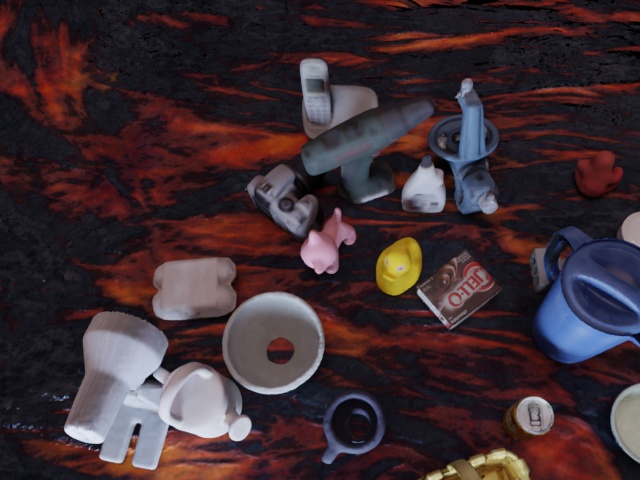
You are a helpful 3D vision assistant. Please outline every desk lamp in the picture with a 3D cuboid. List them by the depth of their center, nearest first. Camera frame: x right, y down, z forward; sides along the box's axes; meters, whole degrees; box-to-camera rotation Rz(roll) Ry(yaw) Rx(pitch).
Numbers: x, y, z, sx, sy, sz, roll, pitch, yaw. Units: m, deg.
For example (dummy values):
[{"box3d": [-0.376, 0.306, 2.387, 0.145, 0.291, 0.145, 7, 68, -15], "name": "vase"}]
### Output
[{"box3d": [-0.296, 0.232, 0.868, 0.117, 0.214, 0.203, 6, 68, 9], "name": "desk lamp"}]

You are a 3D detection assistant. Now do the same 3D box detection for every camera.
[{"box3d": [-0.043, -0.093, 1.041, 0.143, 0.101, 0.137, 39, 76, 20], "name": "camera"}]

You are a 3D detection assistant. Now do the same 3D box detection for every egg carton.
[{"box3d": [-0.218, 0.086, 1.000, 0.150, 0.069, 0.107, -6, 66, 4], "name": "egg carton"}]

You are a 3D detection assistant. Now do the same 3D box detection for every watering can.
[{"box3d": [-0.180, 0.239, 0.862, 0.172, 0.194, 0.101, 6, 68, 9], "name": "watering can"}]

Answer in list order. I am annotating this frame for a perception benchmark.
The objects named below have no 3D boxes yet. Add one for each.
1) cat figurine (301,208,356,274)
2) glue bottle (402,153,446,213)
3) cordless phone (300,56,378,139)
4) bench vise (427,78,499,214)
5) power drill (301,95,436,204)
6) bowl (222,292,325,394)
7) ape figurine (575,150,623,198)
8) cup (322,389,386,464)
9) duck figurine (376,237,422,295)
[{"box3d": [0.009, 0.004, 0.984, 0.067, 0.118, 0.128, 23, 71, 15], "name": "cat figurine"}, {"box3d": [0.180, -0.099, 0.979, 0.078, 0.173, 0.037, 2, 67, 7], "name": "glue bottle"}, {"box3d": [0.034, -0.264, 1.060, 0.147, 0.185, 0.094, 0, 67, 7], "name": "cordless phone"}, {"box3d": [0.266, -0.158, 0.969, 0.121, 0.220, 0.207, -31, 67, -7], "name": "bench vise"}, {"box3d": [0.084, -0.151, 0.993, 0.229, 0.208, 0.075, -19, 66, -2], "name": "power drill"}, {"box3d": [-0.072, 0.174, 0.944, 0.167, 0.075, 0.167, -2, 67, 5], "name": "bowl"}, {"box3d": [0.488, -0.122, 1.000, 0.077, 0.092, 0.076, 35, 75, 19], "name": "ape figurine"}, {"box3d": [0.047, 0.291, 0.869, 0.091, 0.095, 0.118, 34, 74, 19], "name": "cup"}, {"box3d": [0.135, 0.035, 0.974, 0.077, 0.086, 0.105, 26, 72, 16], "name": "duck figurine"}]
